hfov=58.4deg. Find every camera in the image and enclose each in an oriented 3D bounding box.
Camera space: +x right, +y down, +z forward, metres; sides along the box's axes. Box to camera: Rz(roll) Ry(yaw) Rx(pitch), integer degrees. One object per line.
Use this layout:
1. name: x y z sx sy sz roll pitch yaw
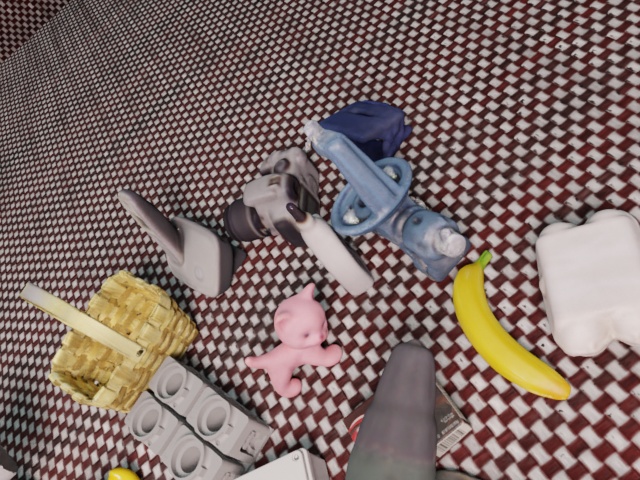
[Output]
1. camera: -0.079 -0.060 0.863 0.136 0.101 0.143 -16 52 25

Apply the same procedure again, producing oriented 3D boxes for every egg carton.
1. egg carton: 0.276 0.041 0.573 0.107 0.070 0.150 -17 51 24

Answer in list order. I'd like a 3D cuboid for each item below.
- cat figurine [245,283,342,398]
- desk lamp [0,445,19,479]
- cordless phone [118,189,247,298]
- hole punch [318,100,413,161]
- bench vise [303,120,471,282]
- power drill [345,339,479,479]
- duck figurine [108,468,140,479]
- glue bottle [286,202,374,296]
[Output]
1. cat figurine: -0.034 0.118 0.695 0.128 0.118 0.067 -41 46 3
2. desk lamp: -0.465 0.351 0.756 0.117 0.214 0.203 22 73 42
3. cordless phone: -0.213 -0.001 0.852 0.147 0.186 0.094 17 71 41
4. hole punch: 0.064 -0.168 0.848 0.108 0.091 0.101 24 75 42
5. bench vise: 0.081 -0.058 0.669 0.206 0.220 0.121 12 67 39
6. power drill: 0.081 0.223 0.481 0.075 0.209 0.230 3 62 35
7. duck figurine: -0.279 0.341 0.727 0.077 0.086 0.104 -7 56 30
8. glue bottle: 0.007 0.003 0.710 0.037 0.174 0.078 -36 46 8
